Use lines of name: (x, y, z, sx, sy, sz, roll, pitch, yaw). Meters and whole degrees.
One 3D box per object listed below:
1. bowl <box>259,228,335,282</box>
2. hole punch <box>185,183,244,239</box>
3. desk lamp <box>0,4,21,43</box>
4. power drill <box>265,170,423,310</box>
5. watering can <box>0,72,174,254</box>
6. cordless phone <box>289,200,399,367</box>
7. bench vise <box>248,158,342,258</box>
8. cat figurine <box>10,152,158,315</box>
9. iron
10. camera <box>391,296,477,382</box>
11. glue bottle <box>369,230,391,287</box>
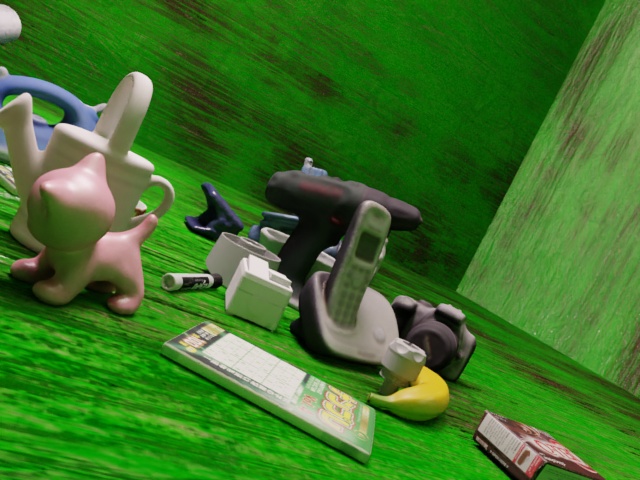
bowl: (-0.036, 0.047, 0.960, 0.167, 0.075, 0.167, 26, 4, -2)
hole punch: (-0.192, -0.050, 1.089, 0.101, 0.091, 0.108, 24, 5, -26)
desk lamp: (-0.551, -0.278, 0.881, 0.118, 0.213, 0.203, 26, 4, -5)
power drill: (0.008, 0.003, 0.850, 0.229, 0.208, 0.076, 27, 4, 8)
watering can: (-0.224, -0.080, 0.564, 0.100, 0.194, 0.173, 29, 5, 36)
cordless phone: (0.059, 0.055, 0.689, 0.148, 0.185, 0.093, 22, 6, -43)
bench vise: (-0.017, -0.040, 1.140, 0.207, 0.220, 0.121, 26, 4, 3)
cat figurine: (-0.184, -0.009, 0.460, 0.067, 0.118, 0.128, 29, 5, 33)
iron: (-0.451, -0.189, 0.877, 0.118, 0.141, 0.259, 29, 5, 36)
camera: (0.156, 0.137, 0.843, 0.143, 0.101, 0.137, 28, 4, 18)
glue bottle: (0.092, 0.047, 1.058, 0.037, 0.173, 0.078, 27, 4, 6)
